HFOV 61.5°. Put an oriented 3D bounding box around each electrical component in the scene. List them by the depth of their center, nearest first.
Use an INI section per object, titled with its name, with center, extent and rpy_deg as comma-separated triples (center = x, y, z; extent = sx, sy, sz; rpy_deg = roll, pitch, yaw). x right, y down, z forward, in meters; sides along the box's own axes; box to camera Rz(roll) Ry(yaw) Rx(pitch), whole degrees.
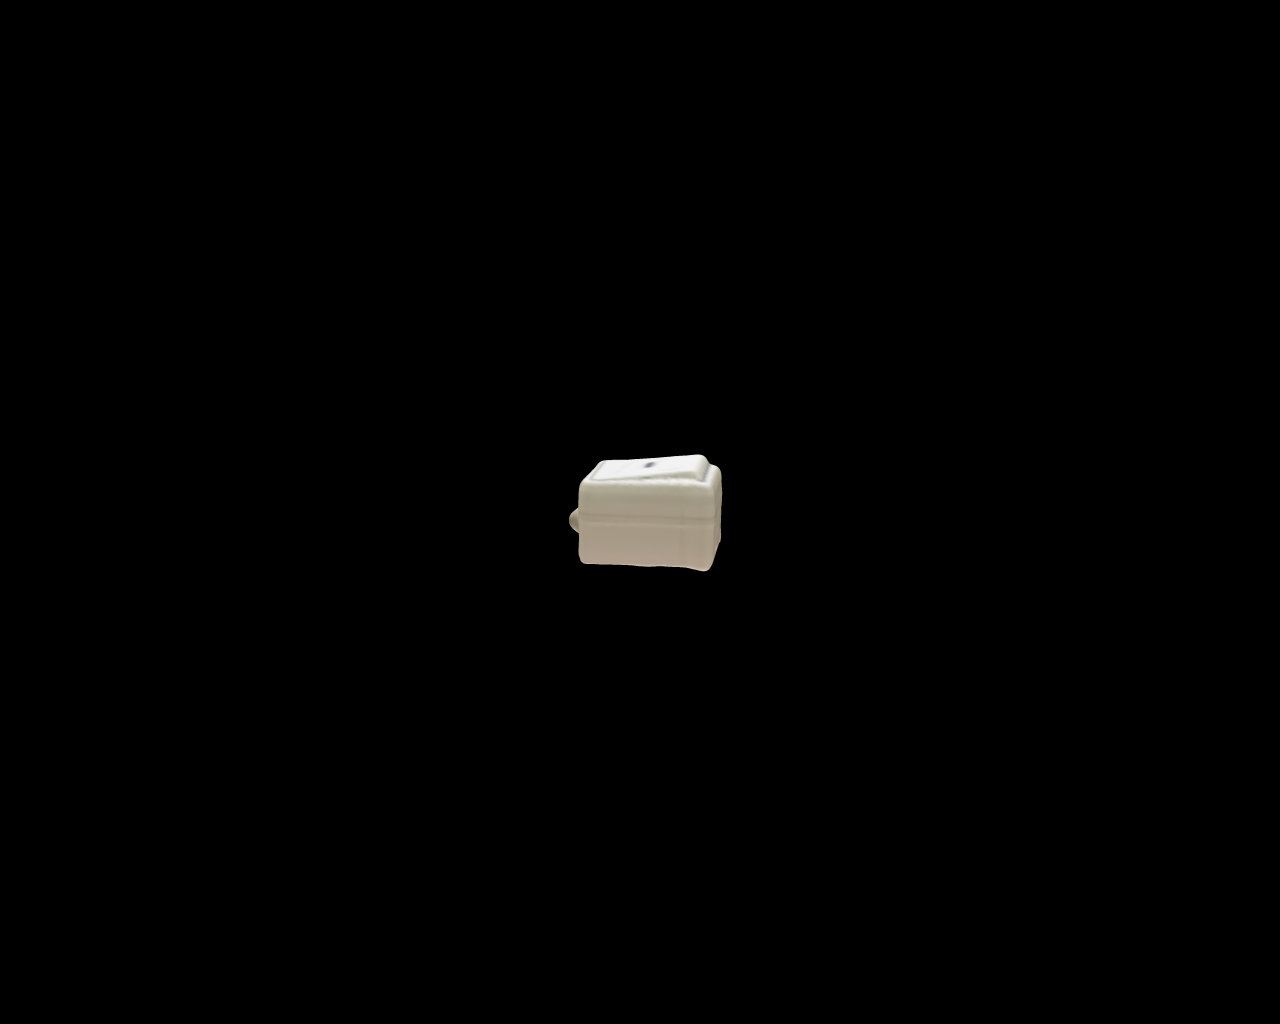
[electrical component]
center = 0.001, -0.003, 0.650
extent = 0.096, 0.061, 0.062
rpy_deg = 3, 16, 9
